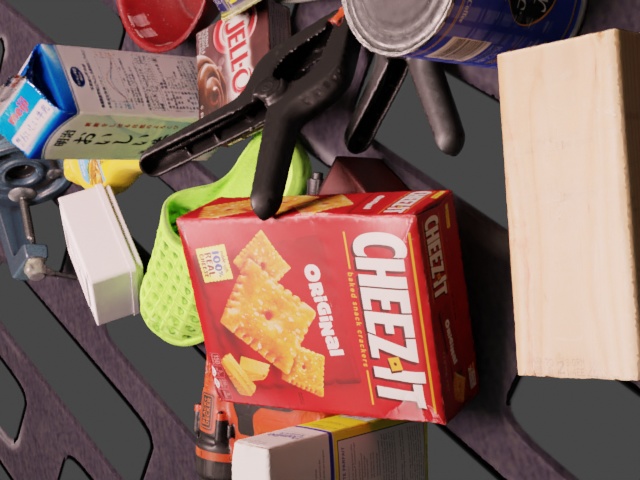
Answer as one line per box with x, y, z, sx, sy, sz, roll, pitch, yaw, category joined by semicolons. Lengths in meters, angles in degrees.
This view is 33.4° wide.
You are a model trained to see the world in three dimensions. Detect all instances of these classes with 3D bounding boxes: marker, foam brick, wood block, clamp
-0.006;0.001;0.932;0.020;0.020;0.121;11;100;46;marker
0.029;-0.022;0.870;0.051;0.052;0.078;50;127;33;foam brick
0.180;-0.020;0.680;0.090;0.090;0.206;-5;88;46;wood block
0.063;-0.144;0.838;0.120;0.039;0.171;-5;82;43;clamp
-0.031;-0.103;0.847;0.210;0.036;0.165;-45;42;-13;clamp

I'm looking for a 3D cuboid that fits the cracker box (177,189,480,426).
0.004;0.050;0.824;0.214;0.072;0.164;0;109;33;cracker box

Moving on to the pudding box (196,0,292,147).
-0.067;-0.150;0.954;0.090;0.039;0.113;-21;66;37;pudding box

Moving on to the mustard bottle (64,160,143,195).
-0.216;-0.099;1.123;0.192;0.058;0.096;-22;75;45;mustard bottle

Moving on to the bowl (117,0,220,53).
-0.133;-0.259;1.029;0.162;0.055;0.162;3;94;47;bowl

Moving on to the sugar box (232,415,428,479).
0.012;0.183;0.806;0.048;0.175;0.093;1;93;47;sugar box

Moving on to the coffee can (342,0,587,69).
0.099;-0.170;0.723;0.103;0.140;0.103;3;94;47;coffee can

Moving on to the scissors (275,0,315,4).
0.028;-0.221;0.853;0.202;0.016;0.096;32;108;52;scissors

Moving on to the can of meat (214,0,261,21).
-0.062;-0.250;0.907;0.102;0.057;0.084;-27;111;17;can of meat

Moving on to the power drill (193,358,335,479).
-0.046;0.192;0.954;0.188;0.057;0.184;10;98;46;power drill
